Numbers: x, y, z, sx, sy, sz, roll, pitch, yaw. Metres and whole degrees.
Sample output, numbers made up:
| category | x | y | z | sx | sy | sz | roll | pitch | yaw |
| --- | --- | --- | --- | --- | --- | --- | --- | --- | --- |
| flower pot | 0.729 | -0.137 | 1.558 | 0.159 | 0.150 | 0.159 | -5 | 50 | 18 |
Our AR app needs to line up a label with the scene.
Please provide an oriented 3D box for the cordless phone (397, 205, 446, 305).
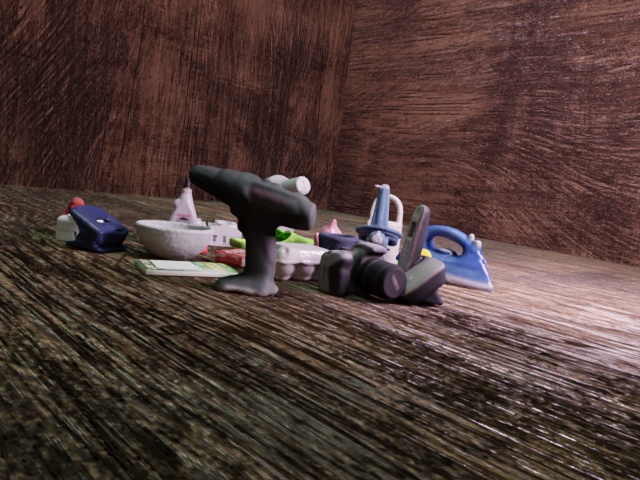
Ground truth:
| category | x | y | z | sx | sy | sz | roll | pitch | yaw |
| --- | --- | --- | --- | --- | --- | --- | --- | --- | --- |
| cordless phone | 0.191 | 0.026 | 1.108 | 0.094 | 0.185 | 0.147 | 6 | 6 | -15 |

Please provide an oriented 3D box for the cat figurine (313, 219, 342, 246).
| category | x | y | z | sx | sy | sz | roll | pitch | yaw |
| --- | --- | --- | --- | --- | --- | --- | --- | --- | --- |
| cat figurine | 0.013 | 0.005 | 1.417 | 0.067 | 0.118 | 0.128 | 10 | 7 | 26 |

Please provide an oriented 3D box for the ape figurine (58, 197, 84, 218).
| category | x | y | z | sx | sy | sz | roll | pitch | yaw |
| --- | --- | --- | --- | --- | --- | --- | --- | --- | --- |
| ape figurine | -0.600 | -0.059 | 1.402 | 0.078 | 0.092 | 0.076 | 4 | 7 | -26 |

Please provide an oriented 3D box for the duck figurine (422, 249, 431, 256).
| category | x | y | z | sx | sy | sz | roll | pitch | yaw |
| --- | --- | --- | --- | --- | --- | --- | --- | --- | --- |
| duck figurine | 0.220 | 0.063 | 1.272 | 0.077 | 0.086 | 0.105 | 11 | 7 | 31 |

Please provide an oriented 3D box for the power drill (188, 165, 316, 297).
| category | x | y | z | sx | sy | sz | roll | pitch | yaw |
| --- | --- | --- | --- | --- | --- | --- | --- | --- | --- |
| power drill | -0.126 | -0.015 | 0.994 | 0.229 | 0.208 | 0.075 | 8 | 6 | 3 |

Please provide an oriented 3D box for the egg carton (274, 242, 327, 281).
| category | x | y | z | sx | sy | sz | roll | pitch | yaw |
| --- | --- | --- | --- | --- | --- | --- | --- | --- | --- |
| egg carton | -0.046 | 0.045 | 1.194 | 0.151 | 0.069 | 0.107 | 3 | 7 | -33 |

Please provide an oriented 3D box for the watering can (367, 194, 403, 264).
| category | x | y | z | sx | sy | sz | roll | pitch | yaw |
| --- | --- | --- | --- | --- | --- | --- | --- | --- | --- |
| watering can | 0.181 | -0.033 | 1.613 | 0.101 | 0.194 | 0.173 | 8 | 6 | 4 |

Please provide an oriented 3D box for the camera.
| category | x | y | z | sx | sy | sz | roll | pitch | yaw |
| --- | --- | --- | --- | --- | --- | --- | --- | --- | --- |
| camera | 0.089 | 0.058 | 1.081 | 0.144 | 0.101 | 0.136 | 4 | 7 | -32 |

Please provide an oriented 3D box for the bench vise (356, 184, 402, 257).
| category | x | y | z | sx | sy | sz | roll | pitch | yaw |
| --- | --- | --- | --- | --- | --- | --- | --- | --- | --- |
| bench vise | 0.161 | -0.031 | 1.450 | 0.121 | 0.220 | 0.207 | 6 | 6 | -11 |

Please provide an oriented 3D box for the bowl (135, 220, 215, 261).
| category | x | y | z | sx | sy | sz | roll | pitch | yaw |
| --- | --- | --- | --- | --- | --- | --- | --- | --- | --- |
| bowl | -0.316 | 0.003 | 1.239 | 0.167 | 0.075 | 0.167 | 7 | 6 | 0 |

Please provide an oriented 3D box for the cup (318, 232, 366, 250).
| category | x | y | z | sx | sy | sz | roll | pitch | yaw |
| --- | --- | --- | --- | --- | --- | --- | --- | --- | --- |
| cup | 0.048 | 0.037 | 1.269 | 0.117 | 0.095 | 0.092 | 10 | 6 | 23 |

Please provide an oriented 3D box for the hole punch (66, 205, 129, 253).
| category | x | y | z | sx | sy | sz | roll | pitch | yaw |
| --- | --- | --- | --- | --- | --- | --- | --- | --- | --- |
| hole punch | -0.474 | -0.025 | 1.234 | 0.101 | 0.091 | 0.109 | 9 | 6 | 16 |

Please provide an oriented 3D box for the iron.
| category | x | y | z | sx | sy | sz | roll | pitch | yaw |
| --- | --- | --- | --- | --- | --- | --- | --- | --- | --- |
| iron | 0.320 | 0.032 | 1.419 | 0.257 | 0.141 | 0.119 | 13 | 8 | 42 |

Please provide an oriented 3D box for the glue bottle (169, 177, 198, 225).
| category | x | y | z | sx | sy | sz | roll | pitch | yaw |
| --- | --- | --- | --- | --- | --- | --- | --- | --- | --- |
| glue bottle | -0.348 | -0.075 | 1.470 | 0.078 | 0.173 | 0.037 | 5 | 6 | -17 |

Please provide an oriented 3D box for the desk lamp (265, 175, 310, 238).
| category | x | y | z | sx | sy | sz | roll | pitch | yaw |
| --- | --- | --- | --- | --- | --- | --- | --- | --- | --- |
| desk lamp | -0.103 | -0.102 | 1.840 | 0.118 | 0.213 | 0.202 | 2 | 8 | -40 |
